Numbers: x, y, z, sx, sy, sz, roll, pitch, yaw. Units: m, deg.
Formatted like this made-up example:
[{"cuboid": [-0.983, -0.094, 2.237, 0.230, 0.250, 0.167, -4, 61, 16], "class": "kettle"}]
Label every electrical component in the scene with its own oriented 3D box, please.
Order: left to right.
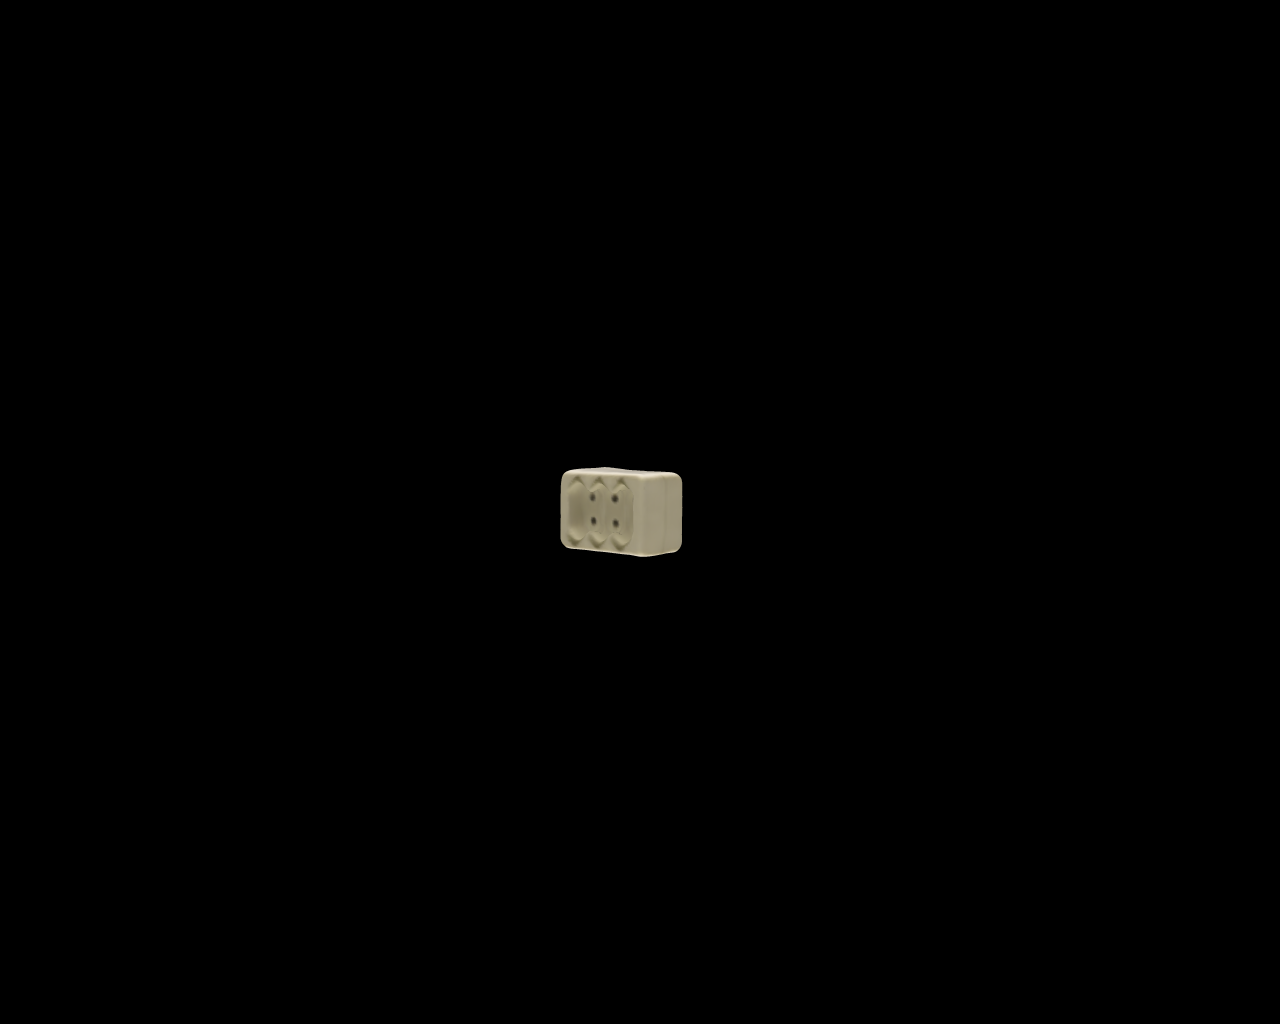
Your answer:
[{"cuboid": [0.001, -0.003, 0.650, 0.066, 0.047, 0.077, 5, 8, 40], "class": "electrical component"}]
